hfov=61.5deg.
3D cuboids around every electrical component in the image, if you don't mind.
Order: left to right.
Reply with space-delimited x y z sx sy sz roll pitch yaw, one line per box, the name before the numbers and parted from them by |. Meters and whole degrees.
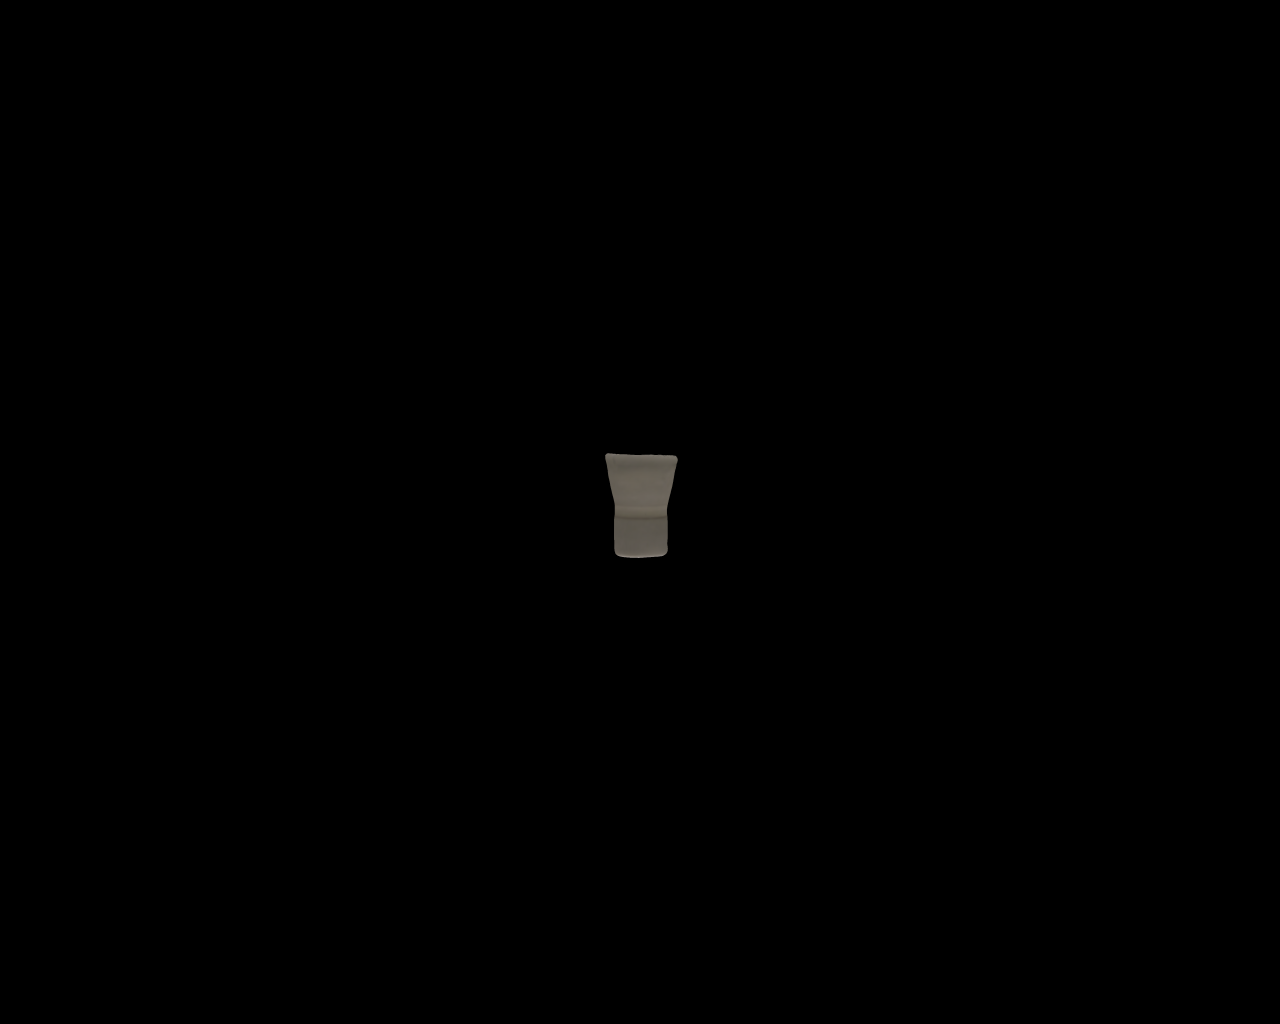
electrical component | 0.001 -0.003 0.650 0.044 0.065 0.044 0 3 0
